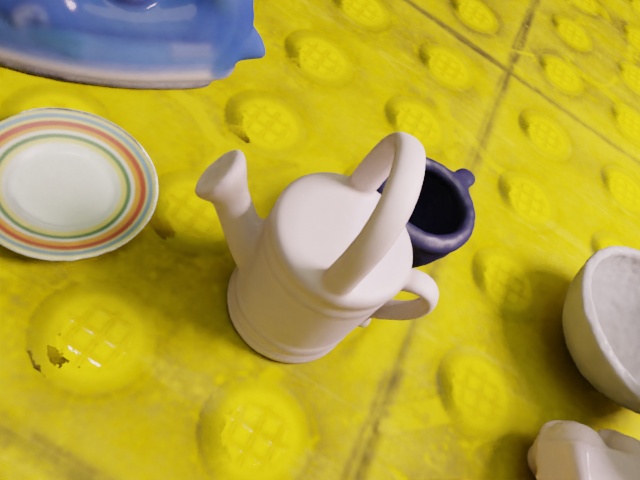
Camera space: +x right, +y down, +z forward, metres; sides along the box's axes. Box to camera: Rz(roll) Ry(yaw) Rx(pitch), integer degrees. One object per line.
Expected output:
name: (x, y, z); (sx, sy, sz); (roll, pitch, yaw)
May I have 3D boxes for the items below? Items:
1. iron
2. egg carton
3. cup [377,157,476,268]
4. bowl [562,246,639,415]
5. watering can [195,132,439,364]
iron: (-0.161, -0.210, 0.462); (0.259, 0.141, 0.118); (-12, 67, -31)
egg carton: (0.211, 0.215, 0.430); (0.107, 0.069, 0.150); (17, 55, -16)
cup: (0.077, -0.017, 0.490); (0.118, 0.094, 0.091); (-31, 78, -37)
bowl: (0.288, 0.094, 0.540); (0.168, 0.074, 0.167); (13, 56, -19)
watering can: (0.003, 0.003, 0.378); (0.173, 0.193, 0.101); (7, 58, -22)
